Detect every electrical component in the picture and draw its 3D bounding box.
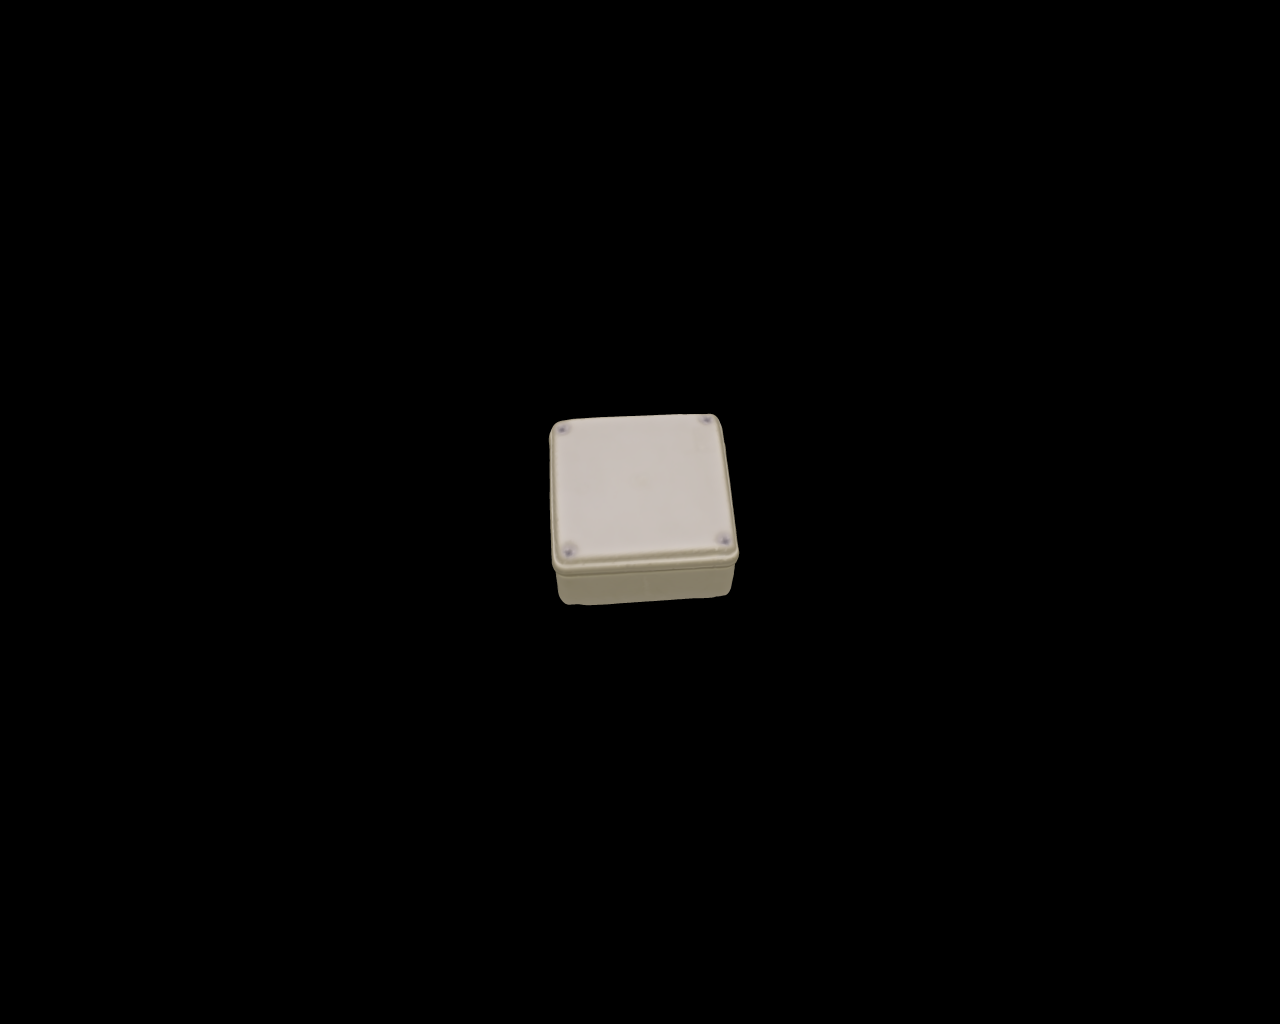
[{"bbox_3d":[0.001,-0.003,0.650,0.109,0.109,0.056,-3,-34,-2],"label":"electrical component"}]
